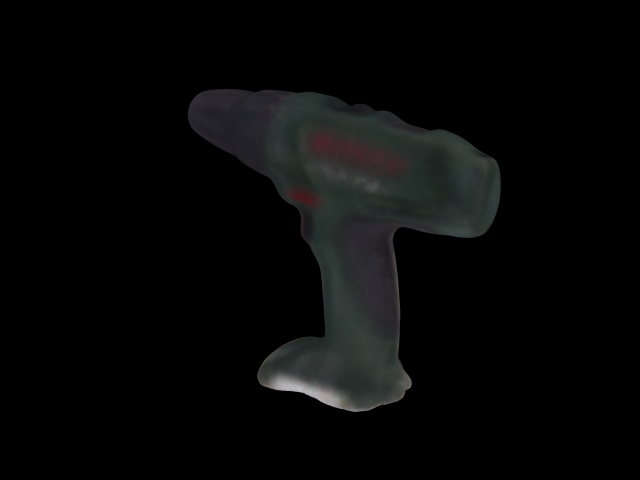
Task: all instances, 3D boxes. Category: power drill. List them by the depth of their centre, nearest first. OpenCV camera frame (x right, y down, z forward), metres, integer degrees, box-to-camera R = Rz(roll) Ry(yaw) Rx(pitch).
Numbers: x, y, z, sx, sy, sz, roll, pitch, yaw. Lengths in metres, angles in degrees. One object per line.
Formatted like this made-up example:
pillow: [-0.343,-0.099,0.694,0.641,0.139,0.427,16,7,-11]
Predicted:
power drill: [0.004,0.001,0.400,0.228,0.208,0.076,7,15,26]
